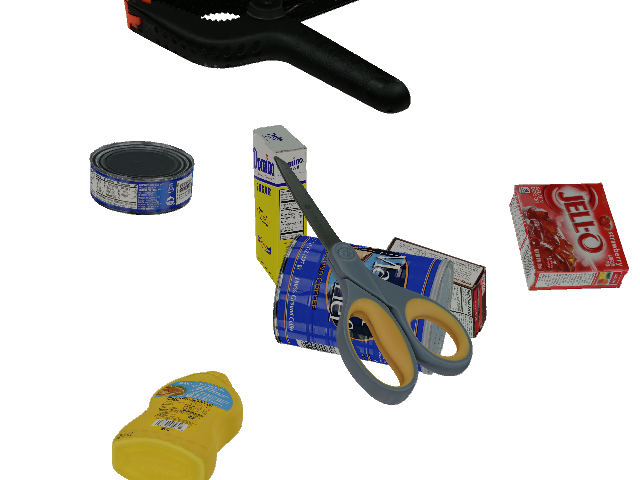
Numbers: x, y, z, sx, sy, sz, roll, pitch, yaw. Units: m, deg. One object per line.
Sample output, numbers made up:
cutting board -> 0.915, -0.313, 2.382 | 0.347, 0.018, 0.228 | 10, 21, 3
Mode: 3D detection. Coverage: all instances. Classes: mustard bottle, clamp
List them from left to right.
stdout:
mustard bottle -> -0.131, 0.181, 1.080 | 0.096, 0.058, 0.191 | 7, 20, 12
clamp -> -0.031, -0.147, 0.741 | 0.210, 0.164, 0.036 | -1, -42, -3

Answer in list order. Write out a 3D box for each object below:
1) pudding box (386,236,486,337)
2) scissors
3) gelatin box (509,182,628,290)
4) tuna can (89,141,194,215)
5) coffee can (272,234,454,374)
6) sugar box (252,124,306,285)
pudding box -> 0.126, 0.052, 1.178 | 0.114, 0.039, 0.090 | 17, -38, 23
scissors -> 0.034, 0.019, 0.684 | 0.096, 0.202, 0.016 | 4, -44, -23
gelatin box -> 0.193, -0.005, 0.837 | 0.073, 0.089, 0.030 | -1, -37, -5
tuna can -> -0.149, -0.052, 0.888 | 0.086, 0.034, 0.086 | 5, 25, -3
coffee can -> 0.040, 0.056, 0.954 | 0.140, 0.103, 0.102 | 10, 3, 15
sugar box -> -0.050, -0.042, 1.293 | 0.048, 0.176, 0.093 | -11, 26, -18
